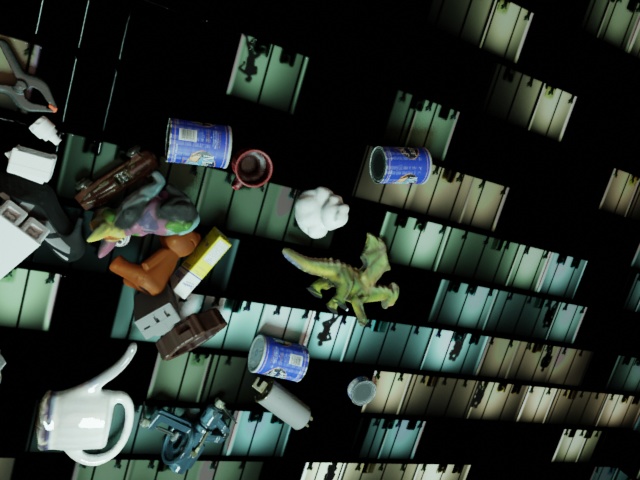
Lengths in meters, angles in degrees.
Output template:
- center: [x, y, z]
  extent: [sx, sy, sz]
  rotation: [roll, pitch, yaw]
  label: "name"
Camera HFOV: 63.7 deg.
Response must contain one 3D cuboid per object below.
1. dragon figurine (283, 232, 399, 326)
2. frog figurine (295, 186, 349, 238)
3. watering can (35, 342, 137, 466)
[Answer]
- center: [0.093, 0.083, 1.464]
  extent: [0.404, 0.122, 0.246]
  rotation: [49, 68, -27]
  label: "dragon figurine"
- center: [0.004, -0.067, 1.334]
  extent: [0.122, 0.161, 0.136]
  rotation: [16, 101, -22]
  label: "frog figurine"
- center: [-0.573, 0.406, 1.273]
  extent: [0.224, 0.105, 0.344]
  rotation: [7, 103, -22]
  label: "watering can"
